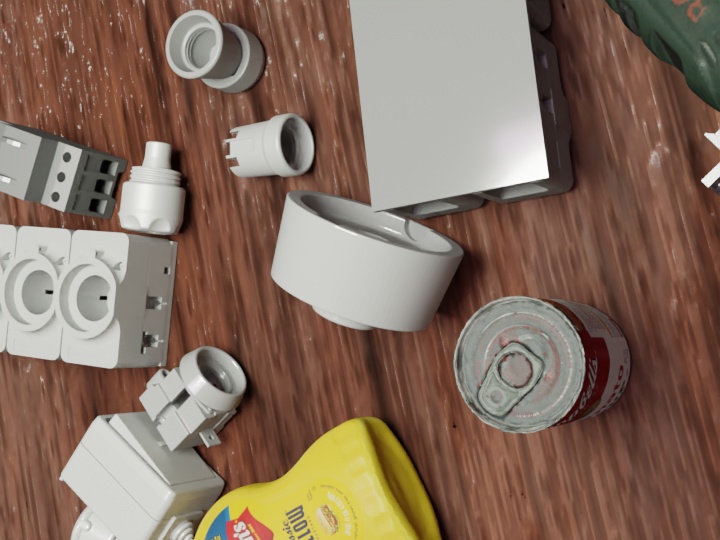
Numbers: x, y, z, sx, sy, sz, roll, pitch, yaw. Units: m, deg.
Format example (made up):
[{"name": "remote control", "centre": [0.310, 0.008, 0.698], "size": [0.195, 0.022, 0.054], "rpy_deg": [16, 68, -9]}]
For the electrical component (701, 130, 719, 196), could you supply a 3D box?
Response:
[{"name": "electrical component", "centre": [0.220, -0.062, 0.554], "size": [0.081, 0.042, 0.063], "rpy_deg": [-47, 71, 17]}]

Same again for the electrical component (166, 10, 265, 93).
[{"name": "electrical component", "centre": [-0.095, -0.143, 0.713], "size": [0.045, 0.055, 0.045], "rpy_deg": [-2, 86, 27]}]

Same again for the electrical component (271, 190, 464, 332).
[{"name": "electrical component", "centre": [0.000, 0.000, 0.629], "size": [0.108, 0.108, 0.060], "rpy_deg": [25, 104, 26]}]

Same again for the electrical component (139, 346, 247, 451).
[{"name": "electrical component", "centre": [-0.108, 0.083, 0.711], "size": [0.055, 0.048, 0.066], "rpy_deg": [-46, 68, 25]}]

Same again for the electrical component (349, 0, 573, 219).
[{"name": "electrical component", "centre": [0.057, -0.131, 0.631], "size": [0.105, 0.060, 0.186], "rpy_deg": [-10, 82, 27]}]

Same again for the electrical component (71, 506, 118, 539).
[{"name": "electrical component", "centre": [-0.162, 0.185, 0.732], "size": [0.062, 0.048, 0.048], "rpy_deg": [23, 97, 20]}]

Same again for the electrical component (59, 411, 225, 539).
[{"name": "electrical component", "centre": [-0.137, 0.141, 0.712], "size": [0.096, 0.062, 0.061], "rpy_deg": [39, 104, 24]}]

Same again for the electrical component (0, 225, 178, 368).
[{"name": "electrical component", "centre": [-0.211, 0.017, 0.759], "size": [0.150, 0.062, 0.089], "rpy_deg": [5, 89, 27]}]

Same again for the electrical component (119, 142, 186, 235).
[{"name": "electrical component", "centre": [-0.141, -0.056, 0.738], "size": [0.043, 0.043, 0.062], "rpy_deg": [5, 87, 27]}]

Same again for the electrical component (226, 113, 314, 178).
[{"name": "electrical component", "centre": [-0.059, -0.079, 0.701], "size": [0.046, 0.040, 0.040], "rpy_deg": [-4, 85, 33]}]
